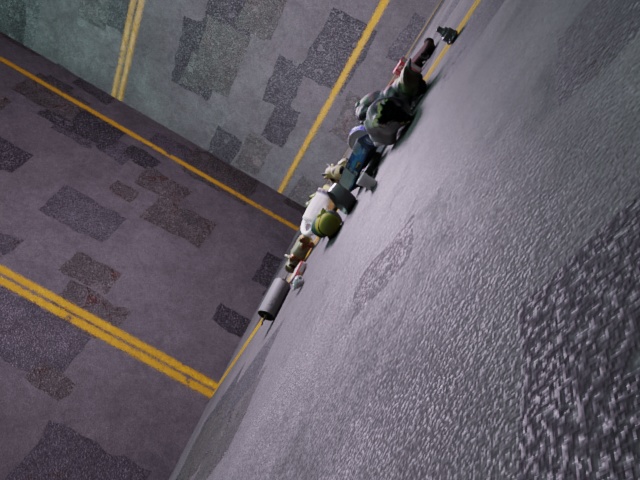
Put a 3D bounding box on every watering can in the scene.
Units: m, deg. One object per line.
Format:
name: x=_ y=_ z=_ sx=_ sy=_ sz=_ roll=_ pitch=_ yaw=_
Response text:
watering can: x=0.007 y=-0.108 z=2.145 sx=0.225 sy=0.103 sz=0.349 roll=-60 pitch=18 yaw=-2

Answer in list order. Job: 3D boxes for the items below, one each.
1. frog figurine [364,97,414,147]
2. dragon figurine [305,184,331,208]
frog figurine: x=0.198 y=-0.347 z=1.519 sx=0.138 sy=0.123 sz=0.158 roll=-28 pitch=-8 yaw=-5
dragon figurine: x=0.064 y=-0.237 z=2.457 sx=0.239 sy=0.121 sz=0.419 roll=-37 pitch=18 yaw=30
